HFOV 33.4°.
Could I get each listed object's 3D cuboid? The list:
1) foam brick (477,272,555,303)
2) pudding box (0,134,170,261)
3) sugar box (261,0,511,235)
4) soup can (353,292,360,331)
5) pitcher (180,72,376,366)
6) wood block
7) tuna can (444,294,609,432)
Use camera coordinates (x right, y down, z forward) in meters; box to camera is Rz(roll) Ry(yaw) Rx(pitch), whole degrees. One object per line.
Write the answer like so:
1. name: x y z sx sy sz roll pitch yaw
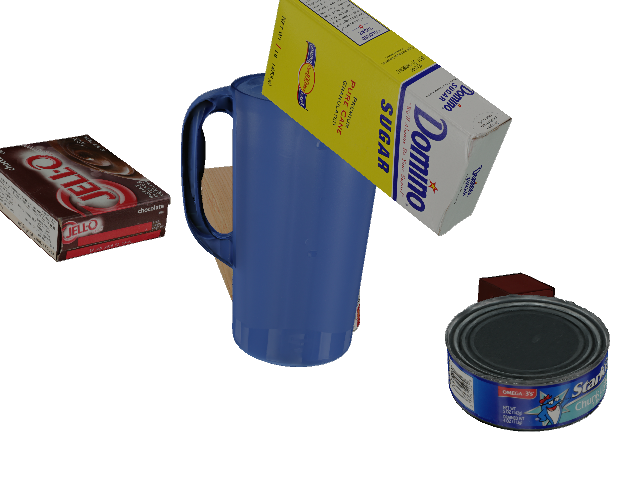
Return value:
1. foam brick: 0.180 0.075 0.998 0.051 0.078 0.053 -7 18 -26
2. pudding box: -0.176 -0.033 0.757 0.089 0.039 0.114 -15 36 -42
3. sugar box: 0.039 -0.092 0.729 0.048 0.093 0.176 -31 61 -34
4. soup can: 0.009 0.043 1.105 0.068 0.102 0.068 0 28 0
5. pitcher: -0.027 -0.020 0.920 0.149 0.243 0.144 20 25 36
6. wood block: -0.087 -0.013 1.330 0.090 0.090 0.206 -6 29 -15
7. tuna can: 0.111 0.065 0.573 0.086 0.034 0.086 -5 27 2
